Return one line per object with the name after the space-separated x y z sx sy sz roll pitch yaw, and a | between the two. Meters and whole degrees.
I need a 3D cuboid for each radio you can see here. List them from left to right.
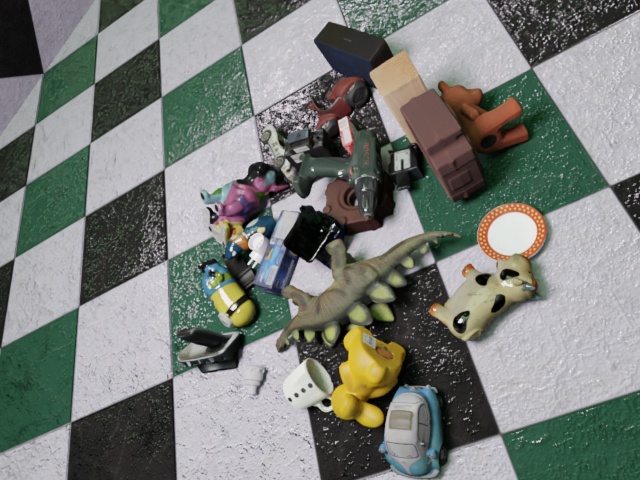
0.097 -0.481 1.411 0.073 0.131 0.230 -50 50 -2 | radio

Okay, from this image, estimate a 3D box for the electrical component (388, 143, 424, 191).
0.197 -0.158 1.225 0.075 0.047 0.119 -16 58 25 | electrical component

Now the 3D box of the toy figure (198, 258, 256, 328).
-0.223 0.125 1.280 0.089 0.082 0.180 -36 73 20 | toy figure

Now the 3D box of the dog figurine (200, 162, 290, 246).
-0.187 -0.101 1.407 0.219 0.191 0.109 -26 41 -26 | dog figurine

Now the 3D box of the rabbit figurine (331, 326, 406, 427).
0.082 0.279 1.013 0.173 0.122 0.162 -57 15 23 | rabbit figurine

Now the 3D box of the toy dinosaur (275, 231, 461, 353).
0.074 0.102 1.129 0.471 0.105 0.199 -44 57 16 | toy dinosaur

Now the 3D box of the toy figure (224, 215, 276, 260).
-0.179 -0.005 1.343 0.154 0.064 0.058 -34 68 -20 | toy figure

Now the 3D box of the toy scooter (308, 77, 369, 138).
0.036 -0.365 1.425 0.184 0.075 0.135 -51 49 4 | toy scooter

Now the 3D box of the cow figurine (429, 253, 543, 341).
0.313 0.103 0.985 0.195 0.085 0.127 -48 48 1 | cow figurine

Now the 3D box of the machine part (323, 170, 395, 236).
0.090 -0.097 1.254 0.179 0.056 0.179 -15 57 24 | machine part

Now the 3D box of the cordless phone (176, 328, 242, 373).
-0.279 0.239 1.217 0.147 0.184 0.089 -14 62 25 | cordless phone

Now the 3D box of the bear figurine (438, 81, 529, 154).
0.343 -0.278 1.160 0.132 0.120 0.196 -26 48 13 | bear figurine

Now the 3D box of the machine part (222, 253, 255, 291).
-0.208 0.076 1.357 0.084 0.039 0.139 -42 52 12 | machine part

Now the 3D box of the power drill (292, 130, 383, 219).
0.043 -0.143 1.222 0.207 0.085 0.232 -6 58 31 | power drill

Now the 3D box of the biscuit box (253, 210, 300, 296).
-0.089 0.031 1.290 0.059 0.062 0.202 9 70 34 | biscuit box

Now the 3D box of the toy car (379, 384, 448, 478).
0.161 0.330 0.944 0.109 0.102 0.161 -4 65 29 | toy car

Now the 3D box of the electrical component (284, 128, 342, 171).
-0.023 -0.223 1.343 0.115 0.134 0.058 -12 60 24 | electrical component

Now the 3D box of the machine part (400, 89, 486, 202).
0.256 -0.196 1.110 0.087 0.200 0.202 -31 52 11 | machine part

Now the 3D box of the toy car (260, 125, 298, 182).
-0.103 -0.230 1.435 0.056 0.073 0.202 -36 51 10 | toy car

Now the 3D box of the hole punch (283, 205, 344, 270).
-0.003 -0.004 1.228 0.142 0.092 0.115 34 94 44 | hole punch
